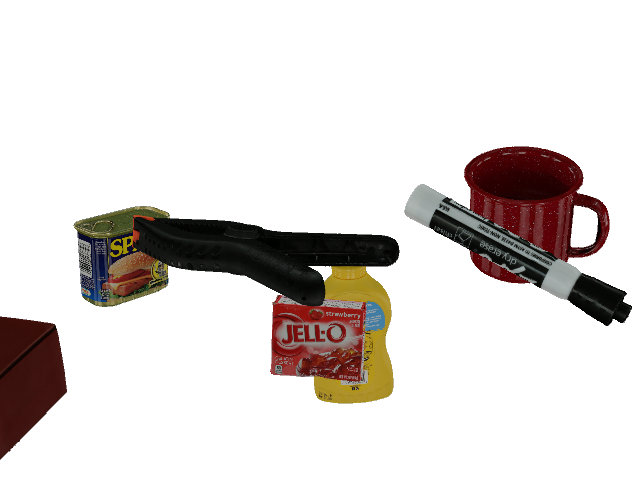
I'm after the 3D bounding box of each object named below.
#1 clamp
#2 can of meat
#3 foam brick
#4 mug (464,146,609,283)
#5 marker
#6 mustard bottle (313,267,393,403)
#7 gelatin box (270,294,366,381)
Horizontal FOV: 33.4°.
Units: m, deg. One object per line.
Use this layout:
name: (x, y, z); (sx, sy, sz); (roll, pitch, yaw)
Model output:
clamp: (-0.058, 0.010, 0.819); (0.210, 0.036, 0.164); (8, 12, 16)
can of meat: (-0.211, 0.017, 1.149); (0.058, 0.084, 0.101); (18, 25, 41)
foam brick: (-0.203, 0.089, 0.664); (0.053, 0.051, 0.078); (7, 29, 21)
mug: (0.174, -0.017, 0.861); (0.117, 0.081, 0.093); (10, 35, 20)
marker: (0.097, 0.007, 0.529); (0.121, 0.020, 0.020); (30, 11, 19)
mustard bottle: (0.036, 0.098, 1.271); (0.096, 0.192, 0.058); (-3, 20, 1)
gelatin box: (-0.002, 0.094, 1.021); (0.089, 0.073, 0.030); (4, 14, 7)
